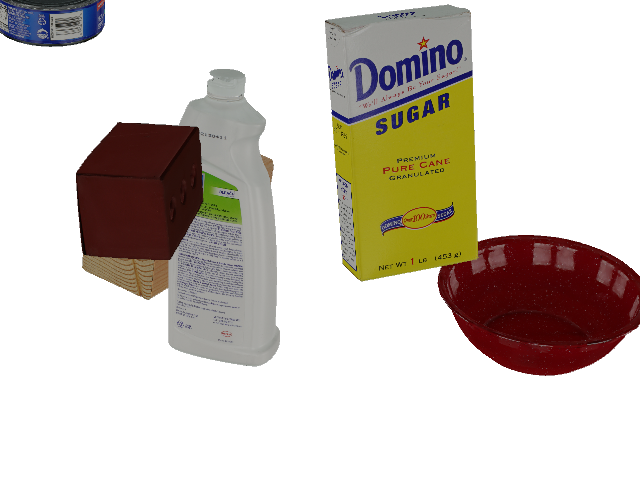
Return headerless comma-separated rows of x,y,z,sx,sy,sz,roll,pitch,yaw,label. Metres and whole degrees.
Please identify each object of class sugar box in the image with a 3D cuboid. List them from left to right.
0.058,-0.067,0.732,0.093,0.176,0.048,-11,23,-15,sugar box

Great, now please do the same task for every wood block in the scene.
-0.144,-0.030,1.115,0.090,0.091,0.205,23,30,22,wood block

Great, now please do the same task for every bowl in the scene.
0.171,0.057,0.836,0.162,0.055,0.162,0,30,0,bowl

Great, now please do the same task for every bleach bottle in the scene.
-0.078,-0.020,0.917,0.102,0.251,0.068,10,24,11,bleach bottle

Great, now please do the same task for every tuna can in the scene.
-0.208,-0.181,0.819,0.086,0.034,0.086,5,35,-4,tuna can

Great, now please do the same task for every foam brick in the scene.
-0.103,-0.030,0.618,0.051,0.053,0.078,5,30,8,foam brick
